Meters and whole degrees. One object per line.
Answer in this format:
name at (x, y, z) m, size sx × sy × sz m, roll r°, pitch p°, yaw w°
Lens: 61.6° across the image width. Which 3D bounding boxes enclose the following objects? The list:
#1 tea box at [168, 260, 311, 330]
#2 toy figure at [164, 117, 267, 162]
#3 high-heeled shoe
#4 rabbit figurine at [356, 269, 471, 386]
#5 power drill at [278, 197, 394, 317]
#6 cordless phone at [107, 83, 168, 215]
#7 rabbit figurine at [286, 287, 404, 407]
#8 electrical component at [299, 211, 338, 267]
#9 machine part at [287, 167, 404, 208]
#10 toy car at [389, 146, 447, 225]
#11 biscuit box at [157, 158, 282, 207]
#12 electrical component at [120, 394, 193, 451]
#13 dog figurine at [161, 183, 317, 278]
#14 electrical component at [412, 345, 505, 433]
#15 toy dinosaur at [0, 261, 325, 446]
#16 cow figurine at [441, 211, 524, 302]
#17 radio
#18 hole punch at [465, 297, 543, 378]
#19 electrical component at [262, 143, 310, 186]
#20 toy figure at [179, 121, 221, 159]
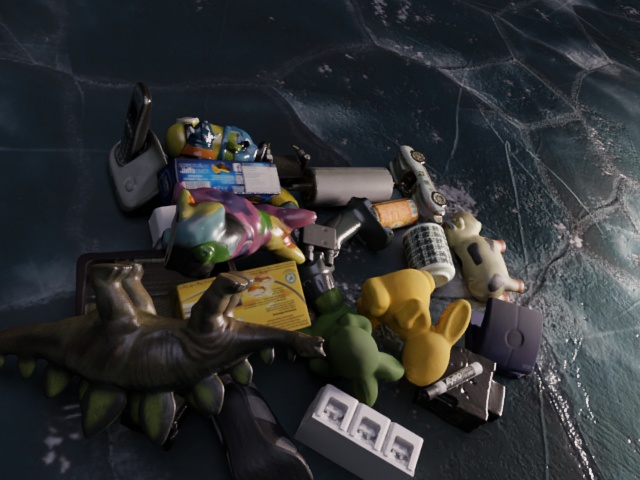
tea box at (-0.108, 0.093, 0.730) m, size 0.169 × 0.068 × 0.098 m, roll -9°, pitch 81°, yaw -27°
toy figure at (-0.194, -0.172, 0.992) m, size 0.180 × 0.082 × 0.089 m, roll 14°, pitch 48°, yaw -15°
high-heeled shoe at (-0.085, 0.262, 0.727) m, size 0.086 × 0.145 × 0.248 m, roll -33°, pitch 98°, yaw -4°
rabbit figurine at (0.149, 0.139, 0.837) m, size 0.162 × 0.121 × 0.173 m, roll -8°, pitch 58°, yaw -19°
power drill at (0.029, 0.021, 0.938) m, size 0.207 × 0.086 × 0.232 m, roll -28°, pitch 77°, yaw -29°
cordless phone at (-0.281, -0.144, 0.865) m, size 0.089 × 0.184 × 0.147 m, roll -7°, pitch 57°, yaw -32°
rabbit figurine at (0.035, 0.162, 0.761) m, size 0.121 × 0.170 × 0.159 m, roll -42°, pitch 94°, yaw -7°
electrical component at (-0.002, -0.003, 0.876) m, size 0.063 × 0.021 × 0.094 m, roll 12°, pitch 58°, yaw -17°
machine part at (0.051, -0.103, 1.040) m, size 0.243 × 0.079 × 0.079 m, roll -5°, pitch 56°, yaw -26°
toy car at (0.199, -0.106, 1.105) m, size 0.056 × 0.073 × 0.202 m, roll 1°, pitch 53°, yaw -26°
biscuit box at (-0.161, -0.093, 0.879) m, size 0.202 × 0.063 × 0.059 m, roll -5°, pitch 79°, yaw -44°
electrical component at (-0.225, 0.209, 0.699) m, size 0.119 × 0.047 × 0.075 m, roll 27°, pitch 47°, yaw 0°
dog figurine at (-0.107, -0.009, 0.769) m, size 0.219 × 0.108 × 0.192 m, roll 7°, pitch 15°, yaw -22°
electrical component at (0.227, 0.234, 0.861) m, size 0.134 × 0.058 × 0.115 m, roll 26°, pitch 50°, yaw -1°
toy dinosaur at (-0.224, 0.123, 0.621) m, size 0.472 × 0.105 × 0.198 m, roll 3°, pitch 86°, yaw 13°
cow figurine at (0.295, 0.029, 1.036) m, size 0.127 × 0.085 × 0.195 m, roll 6°, pitch 53°, yaw -26°
radio at (-0.231, 0.082, 0.779) m, size 0.229 × 0.073 × 0.131 m, roll -1°, pitch 55°, yaw -26°
hole punch at (0.320, 0.169, 0.932) m, size 0.142 × 0.092 × 0.116 m, roll 19°, pitch 53°, yaw -12°
electrical component at (-0.069, -0.146, 1.044) m, size 0.102 × 0.045 × 0.078 m, roll 2°, pitch 52°, yaw -21°
toy figure at (-0.214, -0.127, 0.920) m, size 0.058 × 0.064 × 0.154 m, roll 5°, pitch 84°, yaw 28°
